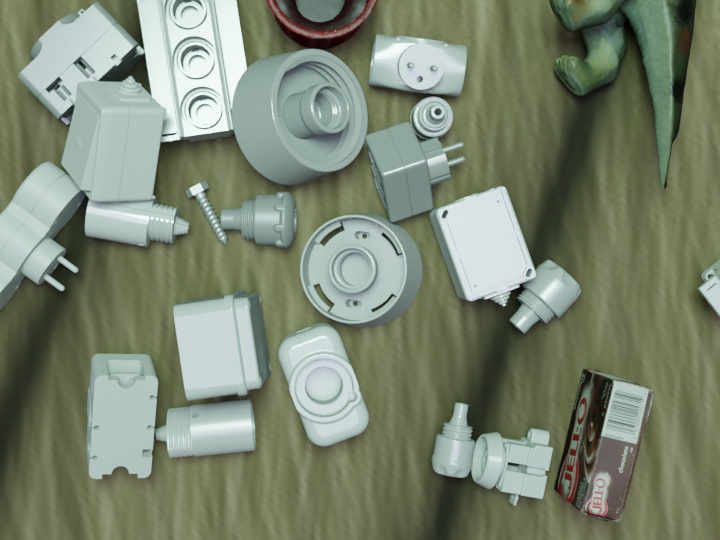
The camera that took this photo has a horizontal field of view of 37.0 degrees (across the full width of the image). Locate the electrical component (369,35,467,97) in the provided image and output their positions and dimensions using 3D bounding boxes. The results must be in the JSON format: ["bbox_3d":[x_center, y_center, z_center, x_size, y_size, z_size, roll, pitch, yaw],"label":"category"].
[{"bbox_3d":[0.049,-0.169,0.890,0.077,0.079,0.044,7,101,-4],"label":"electrical component"}]

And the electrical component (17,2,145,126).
[{"bbox_3d":[-0.232,-0.172,0.887,0.089,0.050,0.055,-44,93,-2],"label":"electrical component"}]

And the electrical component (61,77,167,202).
[{"bbox_3d":[-0.198,-0.109,0.858,0.061,0.062,0.096,-5,122,-33],"label":"electrical component"}]

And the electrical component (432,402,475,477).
[{"bbox_3d":[0.082,0.144,0.918,0.035,0.035,0.061,10,88,-4],"label":"electrical component"}]

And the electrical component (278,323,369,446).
[{"bbox_3d":[-0.031,0.095,0.898,0.054,0.059,0.095,-20,92,-3],"label":"electrical component"}]

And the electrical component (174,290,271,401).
[{"bbox_3d":[-0.108,0.058,0.866,0.057,0.113,0.078,-8,91,0],"label":"electrical component"}]

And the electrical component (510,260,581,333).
[{"bbox_3d":[0.155,0.026,0.917,0.043,0.043,0.062,43,90,-3],"label":"electrical component"}]

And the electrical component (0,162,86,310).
[{"bbox_3d":[-0.268,-0.013,0.886,0.074,0.052,0.138,37,89,-3],"label":"electrical component"}]

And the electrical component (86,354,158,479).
[{"bbox_3d":[-0.196,0.117,0.882,0.050,0.055,0.089,2,106,-18],"label":"electrical component"}]

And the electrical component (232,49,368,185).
[{"bbox_3d":[-0.042,-0.126,0.868,0.108,0.060,0.108,4,83,-41],"label":"electrical component"}]

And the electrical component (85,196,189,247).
[{"bbox_3d":[-0.183,-0.042,0.895,0.081,0.043,0.043,10,90,-4],"label":"electrical component"}]

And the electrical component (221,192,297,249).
[{"bbox_3d":[-0.085,-0.042,0.901,0.062,0.048,0.048,1,91,3],"label":"electrical component"}]

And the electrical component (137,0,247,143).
[{"bbox_3d":[-0.134,-0.169,0.886,0.079,0.063,0.121,-9,91,-3],"label":"electrical component"}]

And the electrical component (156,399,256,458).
[{"bbox_3d":[-0.130,0.133,0.900,0.081,0.043,0.043,-5,91,-3],"label":"electrical component"}]

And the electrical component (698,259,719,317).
[{"bbox_3d":[0.327,0.007,0.916,0.081,0.064,0.042,-38,91,-3],"label":"electrical component"}]

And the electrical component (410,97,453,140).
[{"bbox_3d":[0.061,-0.128,0.899,0.035,0.061,0.035,0,91,-4],"label":"electrical component"}]

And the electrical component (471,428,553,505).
[{"bbox_3d":[0.128,0.165,0.916,0.055,0.048,0.066,12,90,-11],"label":"electrical component"}]

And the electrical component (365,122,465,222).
[{"bbox_3d":[0.051,-0.086,0.891,0.077,0.065,0.047,-19,56,-3],"label":"electrical component"}]

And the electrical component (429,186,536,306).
[{"bbox_3d":[0.103,-0.015,0.904,0.062,0.061,0.096,-20,92,-3],"label":"electrical component"}]

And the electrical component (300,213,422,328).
[{"bbox_3d":[0.000,0.000,0.909,0.099,0.064,0.099,0,89,10],"label":"electrical component"}]
